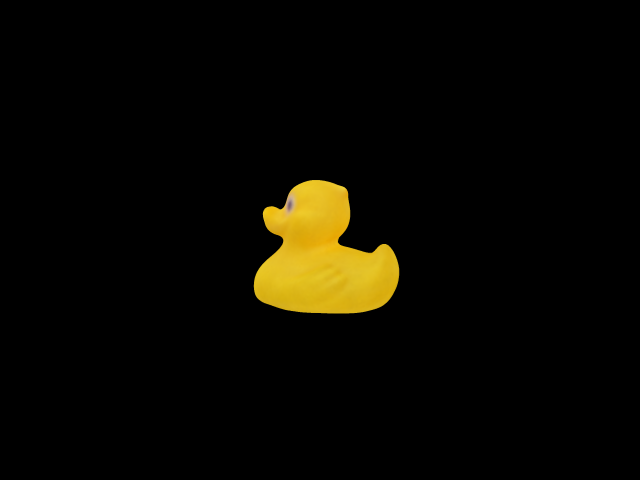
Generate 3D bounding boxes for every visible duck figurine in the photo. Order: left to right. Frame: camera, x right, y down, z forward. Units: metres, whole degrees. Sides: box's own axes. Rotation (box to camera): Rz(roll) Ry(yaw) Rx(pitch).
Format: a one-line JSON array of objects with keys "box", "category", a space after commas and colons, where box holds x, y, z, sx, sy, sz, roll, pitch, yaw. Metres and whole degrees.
[{"box": [0.004, 0.001, 0.400, 0.104, 0.086, 0.078, 4, 11, 20], "category": "duck figurine"}]
